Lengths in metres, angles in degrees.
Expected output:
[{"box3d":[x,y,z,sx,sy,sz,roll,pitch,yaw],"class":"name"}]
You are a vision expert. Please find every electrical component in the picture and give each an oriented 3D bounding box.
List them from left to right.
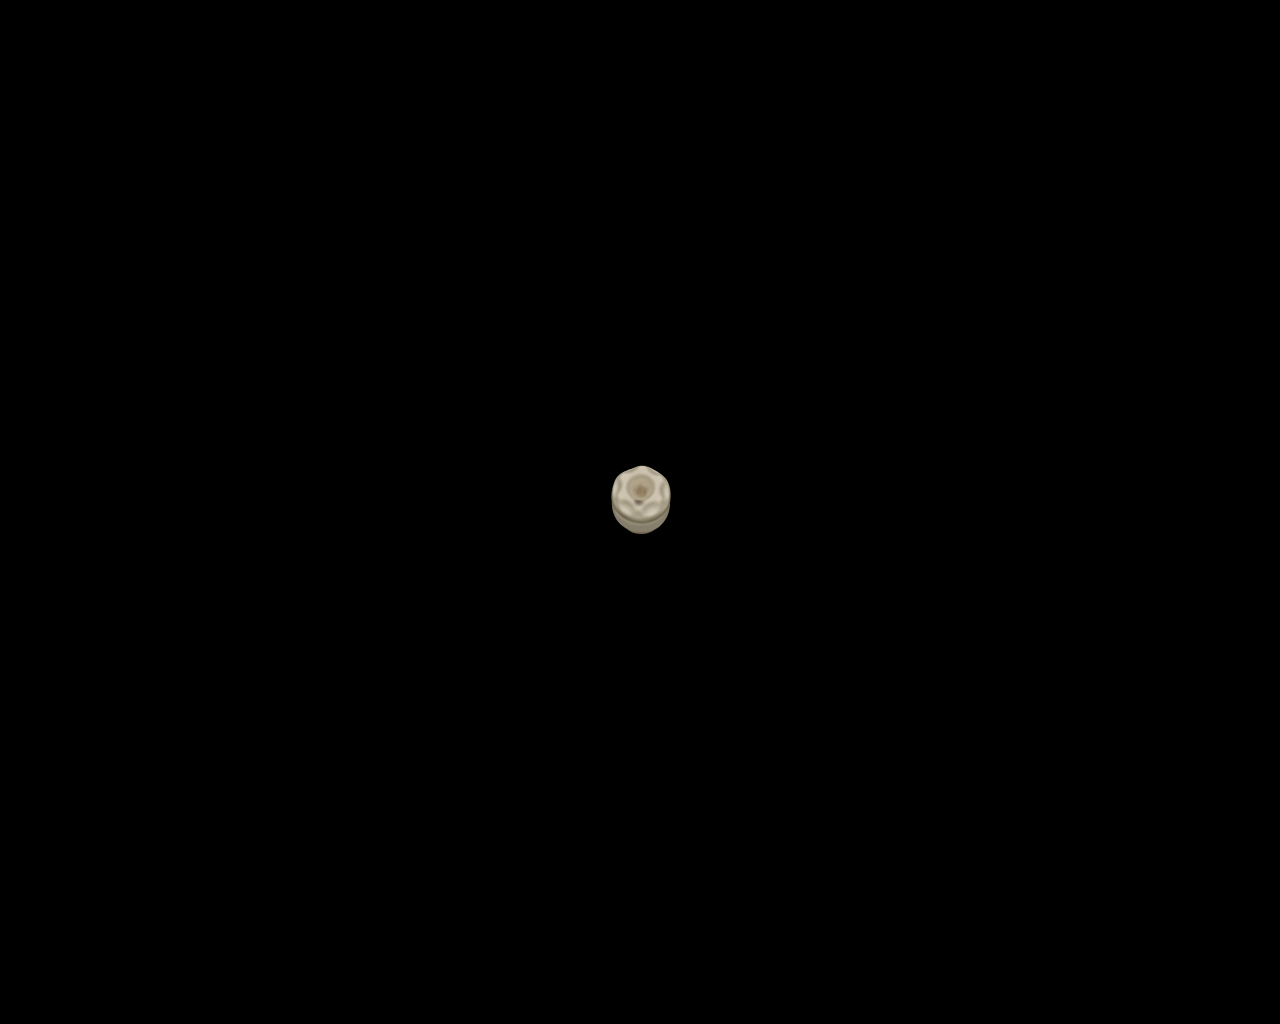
[{"box3d":[0.001,-0.003,0.650,0.035,0.035,0.061,0,-24,0],"class":"electrical component"}]
